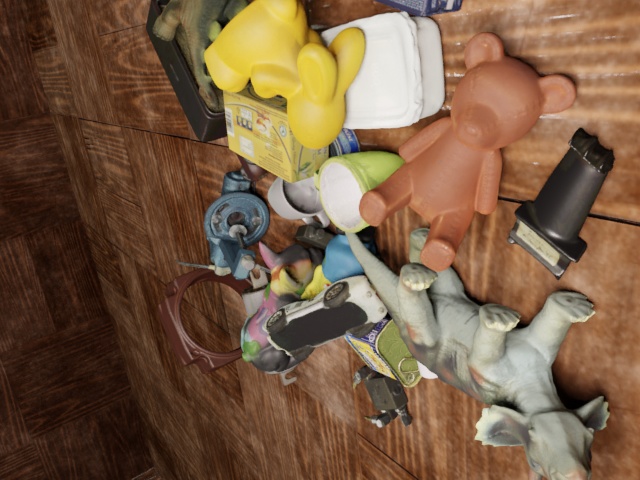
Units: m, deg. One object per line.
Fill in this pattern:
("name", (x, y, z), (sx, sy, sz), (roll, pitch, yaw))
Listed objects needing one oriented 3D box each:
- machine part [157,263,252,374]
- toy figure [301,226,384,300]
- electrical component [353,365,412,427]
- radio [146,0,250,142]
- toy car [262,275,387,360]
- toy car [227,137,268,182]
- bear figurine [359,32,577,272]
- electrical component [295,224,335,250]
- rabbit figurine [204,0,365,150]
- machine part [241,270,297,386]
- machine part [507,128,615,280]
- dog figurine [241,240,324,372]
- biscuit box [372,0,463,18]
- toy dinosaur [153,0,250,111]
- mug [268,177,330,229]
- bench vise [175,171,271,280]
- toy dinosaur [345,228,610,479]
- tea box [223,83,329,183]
("machine part", (-0.210, 0.153, 1.098), (0.087, 0.201, 0.201), (-36, 77, 55))
("toy figure", (0.040, 0.052, 0.779), (0.082, 0.089, 0.180), (42, 130, 36))
("electrical component", (0.093, 0.243, 0.838), (0.078, 0.045, 0.102), (-21, 89, 60))
("radio", (-0.175, -0.280, 0.863), (0.229, 0.131, 0.073), (64, 148, 9))
("toy car", (0.002, 0.109, 0.740), (0.202, 0.056, 0.073), (-28, 111, 36))
("toy car", (-0.145, -0.195, 0.941), (0.202, 0.053, 0.089), (63, 167, 12))
("bear figurine", (0.137, -0.082, 0.516), (0.120, 0.132, 0.195), (38, 146, 8))
("electrical component", (-0.002, -0.003, 0.830), (0.094, 0.063, 0.021), (-6, 63, 66))
("rabbit figurine", (-0.020, -0.189, 0.611), (0.162, 0.122, 0.173), (-15, 108, 49))
("machine part", (-0.095, 0.170, 1.050), (0.079, 0.079, 0.243), (-2, 106, 57))
("machine part", (0.223, -0.032, 0.494), (0.084, 0.039, 0.138), (53, 148, 40))
("dog figurine", (-0.066, 0.102, 0.868), (0.109, 0.191, 0.219), (50, 166, 40))
("biscuit box", (0.061, -0.293, 0.565), (0.203, 0.059, 0.062), (41, 140, 37))
("toy dinosaur", (-0.137, -0.414, 0.714), (0.199, 0.105, 0.470), (12, 106, 42))
("mug", (-0.030, -0.063, 0.832), (0.109, 0.081, 0.107), (48, 160, -14))
("bench vise", (-0.161, 0.001, 0.986), (0.223, 0.129, 0.241), (-63, 31, 21))
("toy dinosaur", (0.160, 0.113, 0.606), (0.405, 0.131, 0.191), (37, 136, 49))
("tea box", (-0.064, -0.156, 0.756), (0.170, 0.068, 0.098), (33, 135, 41))
